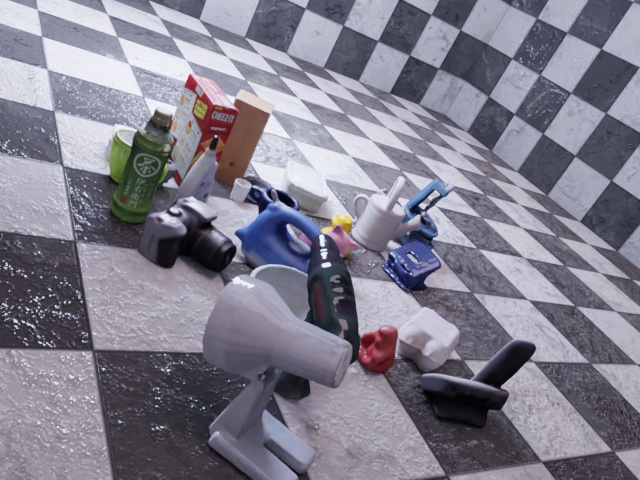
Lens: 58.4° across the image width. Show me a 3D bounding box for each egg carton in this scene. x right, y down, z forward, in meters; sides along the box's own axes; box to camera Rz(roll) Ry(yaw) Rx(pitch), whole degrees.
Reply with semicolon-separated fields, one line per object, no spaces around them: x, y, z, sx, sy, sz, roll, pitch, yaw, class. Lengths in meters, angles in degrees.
0.216;0.197;1.143;0.107;0.069;0.151;36;26;15;egg carton

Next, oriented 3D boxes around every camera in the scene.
-0.225;-0.005;1.031;0.136;0.100;0.143;35;26;12;camera

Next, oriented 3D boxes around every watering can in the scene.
0.174;-0.072;1.458;0.173;0.194;0.100;19;27;-20;watering can

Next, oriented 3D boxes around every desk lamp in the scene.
-0.062;0.175;0.725;0.203;0.213;0.118;34;25;11;desk lamp

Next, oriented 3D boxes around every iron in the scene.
-0.036;0.020;1.129;0.257;0.141;0.119;37;26;16;iron

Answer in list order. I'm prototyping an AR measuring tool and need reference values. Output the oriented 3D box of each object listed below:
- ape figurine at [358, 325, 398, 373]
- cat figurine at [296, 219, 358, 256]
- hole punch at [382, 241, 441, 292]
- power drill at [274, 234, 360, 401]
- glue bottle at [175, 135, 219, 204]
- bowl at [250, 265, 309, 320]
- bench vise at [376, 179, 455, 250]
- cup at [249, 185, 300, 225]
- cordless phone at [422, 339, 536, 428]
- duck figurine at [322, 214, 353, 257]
0.107;0.188;1.020;0.076;0.092;0.078;28;25;-1;ape figurine
0.011;0.004;1.237;0.127;0.117;0.067;35;26;12;cat figurine
0.222;0.061;1.380;0.101;0.091;0.108;2;36;-44;hole punch
-0.013;0.128;0.872;0.076;0.208;0.229;16;28;-25;power drill
-0.241;-0.138;1.178;0.037;0.173;0.078;36;26;15;glue bottle
-0.057;0.120;0.999;0.168;0.074;0.167;23;25;-12;bowl
0.248;-0.086;1.531;0.207;0.219;0.121;30;25;3;bench vise
-0.114;-0.059;1.255;0.118;0.095;0.092;28;25;-1;cup
0.281;0.231;1.009;0.148;0.185;0.094;16;28;-25;cordless phone
0.048;-0.017;1.353;0.078;0.086;0.104;11;30;-33;duck figurine
